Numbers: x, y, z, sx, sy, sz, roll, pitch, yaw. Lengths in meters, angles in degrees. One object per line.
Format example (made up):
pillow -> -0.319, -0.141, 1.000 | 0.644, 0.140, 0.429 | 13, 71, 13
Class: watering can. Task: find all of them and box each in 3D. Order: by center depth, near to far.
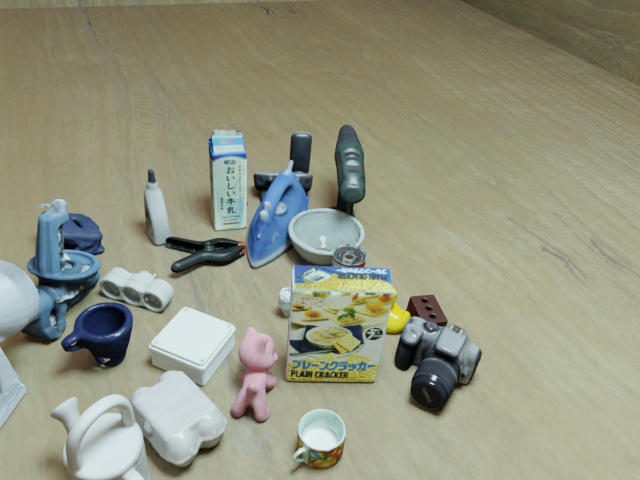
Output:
watering can -> -0.288, 0.276, 0.750 | 0.172, 0.194, 0.101 | 14, 38, 10

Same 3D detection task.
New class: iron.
iron -> -0.100, -0.065, 1.274 | 0.118, 0.141, 0.258 | 13, 37, 8

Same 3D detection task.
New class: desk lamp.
desk lamp -> -0.507, 0.164, 0.848 | 0.118, 0.214, 0.203 | 8, 37, 2

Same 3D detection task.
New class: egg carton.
egg carton -> -0.220, 0.269, 0.873 | 0.150, 0.069, 0.107 | 33, 44, 31

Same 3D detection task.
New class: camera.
camera -> 0.194, 0.209, 0.989 | 0.142, 0.101, 0.137 | 22, 40, 20

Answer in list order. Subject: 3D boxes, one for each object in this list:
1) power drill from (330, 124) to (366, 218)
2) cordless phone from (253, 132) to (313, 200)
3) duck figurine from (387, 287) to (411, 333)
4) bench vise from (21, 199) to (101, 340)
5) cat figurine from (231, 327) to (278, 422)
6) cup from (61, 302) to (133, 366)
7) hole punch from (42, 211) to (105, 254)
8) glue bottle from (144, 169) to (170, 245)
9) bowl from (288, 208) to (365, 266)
power drill -> 0.060, -0.129, 1.327 | 0.075, 0.208, 0.229 | 1, 37, -6
cordless phone -> -0.087, -0.185, 1.399 | 0.148, 0.185, 0.094 | -1, 38, -10
duck figurine -> 0.127, 0.125, 1.103 | 0.104, 0.086, 0.078 | 21, 39, 18
bench vise -> -0.459, 0.053, 0.997 | 0.121, 0.220, 0.207 | 2, 37, -5
cat figurine -> -0.104, 0.208, 0.932 | 0.067, 0.118, 0.128 | 6, 37, 0
cup -> -0.367, 0.172, 0.958 | 0.091, 0.095, 0.118 | 33, 44, 31
hole punch -> -0.513, -0.019, 1.193 | 0.101, 0.091, 0.108 | -25, 47, -35
glue bottle -> -0.354, -0.076, 1.224 | 0.037, 0.173, 0.078 | -18, 43, -29
bowl -> 0.012, 0.004, 1.255 | 0.167, 0.075, 0.167 | 4, 37, -3
